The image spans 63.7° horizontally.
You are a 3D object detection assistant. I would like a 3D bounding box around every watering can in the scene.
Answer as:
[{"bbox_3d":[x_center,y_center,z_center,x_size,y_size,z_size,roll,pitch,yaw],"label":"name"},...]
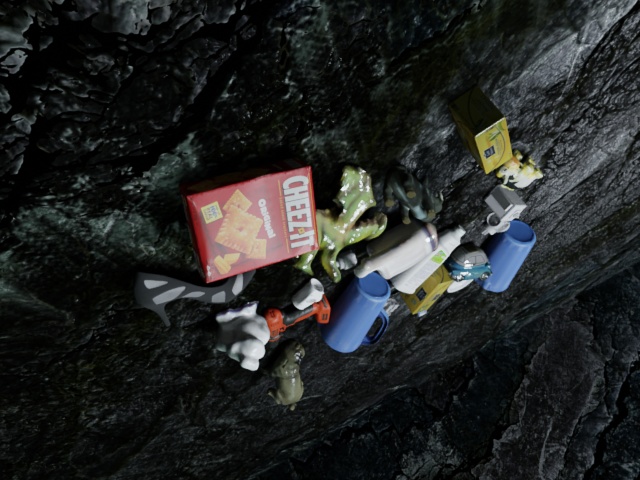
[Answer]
[{"bbox_3d":[0.180,0.025,1.216,0.224,0.104,0.346,-32,174,0],"label":"watering can"}]

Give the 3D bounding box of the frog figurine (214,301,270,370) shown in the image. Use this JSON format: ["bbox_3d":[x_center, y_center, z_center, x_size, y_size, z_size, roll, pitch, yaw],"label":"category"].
[{"bbox_3d":[-0.179,0.244,1.237,0.137,0.162,0.120,0,141,-41],"label":"frog figurine"}]

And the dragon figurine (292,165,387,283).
[{"bbox_3d":[0.003,-0.052,1.032,0.406,0.124,0.241,26,102,-49],"label":"dragon figurine"}]
